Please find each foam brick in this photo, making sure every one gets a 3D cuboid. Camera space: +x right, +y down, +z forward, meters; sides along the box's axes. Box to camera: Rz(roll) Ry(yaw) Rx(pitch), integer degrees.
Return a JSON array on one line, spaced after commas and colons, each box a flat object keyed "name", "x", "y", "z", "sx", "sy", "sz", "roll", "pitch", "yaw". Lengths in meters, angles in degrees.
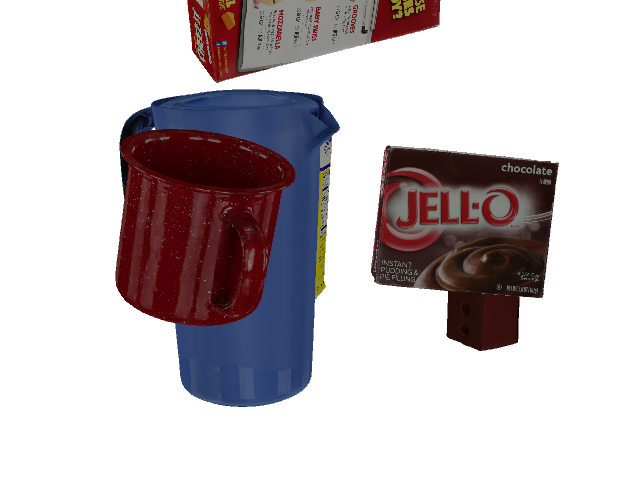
[{"name": "foam brick", "x": 0.160, "y": 0.062, "z": 1.048, "sx": 0.051, "sy": 0.078, "sz": 0.053, "roll": -11, "pitch": 18, "yaw": -34}]

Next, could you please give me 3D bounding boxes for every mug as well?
[{"name": "mug", "x": -0.059, "y": -0.002, "z": 0.566, "sx": 0.093, "sy": 0.081, "sz": 0.117, "roll": -4, "pitch": 26, "yaw": -33}]

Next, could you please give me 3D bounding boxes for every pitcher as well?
[{"name": "pitcher", "x": -0.072, "y": 0.001, "z": 0.853, "sx": 0.144, "sy": 0.243, "sz": 0.149, "roll": -6, "pitch": 15, "yaw": -22}]

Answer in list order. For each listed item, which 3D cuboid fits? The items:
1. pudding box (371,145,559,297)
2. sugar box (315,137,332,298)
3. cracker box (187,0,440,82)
[{"name": "pudding box", "x": 0.094, "y": -0.013, "z": 0.702, "sx": 0.113, "sy": 0.090, "sz": 0.039, "roll": 5, "pitch": 10, "yaw": -2}, {"name": "sugar box", "x": -0.040, "y": -0.034, "z": 1.081, "sx": 0.093, "sy": 0.176, "sz": 0.048, "roll": 5, "pitch": 16, "yaw": 12}, {"name": "cracker box", "x": -0.007, "y": -0.239, "z": 0.885, "sx": 0.213, "sy": 0.164, "sz": 0.072, "roll": -18, "pitch": 42, "yaw": -18}]
